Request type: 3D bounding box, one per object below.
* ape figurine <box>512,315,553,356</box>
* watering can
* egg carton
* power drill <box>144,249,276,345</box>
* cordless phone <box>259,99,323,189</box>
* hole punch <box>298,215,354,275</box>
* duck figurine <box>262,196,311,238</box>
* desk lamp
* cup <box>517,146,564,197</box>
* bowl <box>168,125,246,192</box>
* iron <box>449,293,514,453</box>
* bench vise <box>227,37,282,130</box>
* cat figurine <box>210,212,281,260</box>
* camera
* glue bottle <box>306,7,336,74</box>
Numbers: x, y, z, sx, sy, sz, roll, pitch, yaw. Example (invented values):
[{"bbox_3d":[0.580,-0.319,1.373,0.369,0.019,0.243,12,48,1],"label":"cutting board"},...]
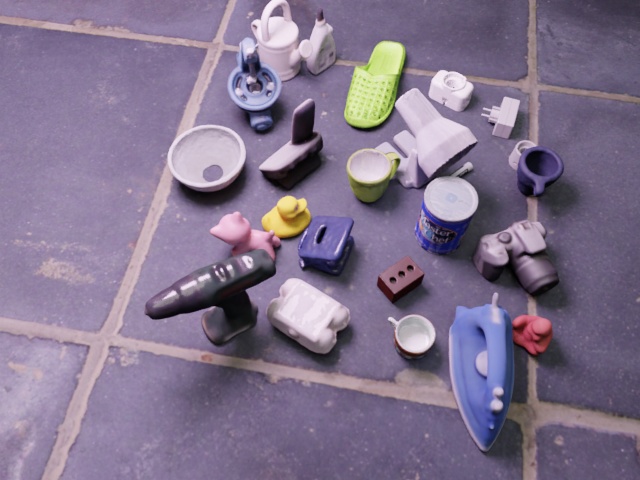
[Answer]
[{"bbox_3d":[0.398,0.169,1.057,0.076,0.092,0.077,-9,62,-4],"label":"ape figurine"},{"bbox_3d":[-0.092,-0.477,1.351,0.172,0.194,0.101,16,63,9],"label":"watering can"},{"bbox_3d":[-0.024,0.144,1.084,0.150,0.069,0.107,29,65,15],"label":"egg carton"},{"bbox_3d":[-0.182,0.109,1.024,0.230,0.208,0.075,-30,65,-15],"label":"power drill"},{"bbox_3d":[-0.062,-0.210,1.211,0.094,0.185,0.148,38,68,19],"label":"cordless phone"},{"bbox_3d":[0.011,0.004,1.148,0.101,0.091,0.109,17,63,10],"label":"hole punch"},{"bbox_3d":[-0.071,-0.055,1.183,0.104,0.086,0.077,-17,63,-9],"label":"duck figurine"},{"bbox_3d":[0.212,-0.198,1.188,0.118,0.213,0.203,-33,66,-16],"label":"desk lamp"},{"bbox_3d":[0.457,-0.126,1.216,0.091,0.095,0.118,10,62,6],"label":"cup"},{"bbox_3d":[-0.241,-0.166,1.250,0.167,0.075,0.167,0,61,0],"label":"bowl"},{"bbox_3d":[0.297,0.225,0.999,0.118,0.141,0.258,3,61,2],"label":"iron"},{"bbox_3d":[-0.166,-0.382,1.285,0.121,0.220,0.207,-28,65,-14],"label":"bench vise"},{"bbox_3d":[-0.148,-0.012,1.142,0.127,0.118,0.067,9,62,5],"label":"cat figurine"},{"bbox_3d":[0.396,0.039,1.123,0.143,0.101,0.136,-18,63,-9],"label":"camera"},{"bbox_3d":[0.003,-0.479,1.364,0.078,0.173,0.037,-38,67,-18],"label":"glue bottle"}]
